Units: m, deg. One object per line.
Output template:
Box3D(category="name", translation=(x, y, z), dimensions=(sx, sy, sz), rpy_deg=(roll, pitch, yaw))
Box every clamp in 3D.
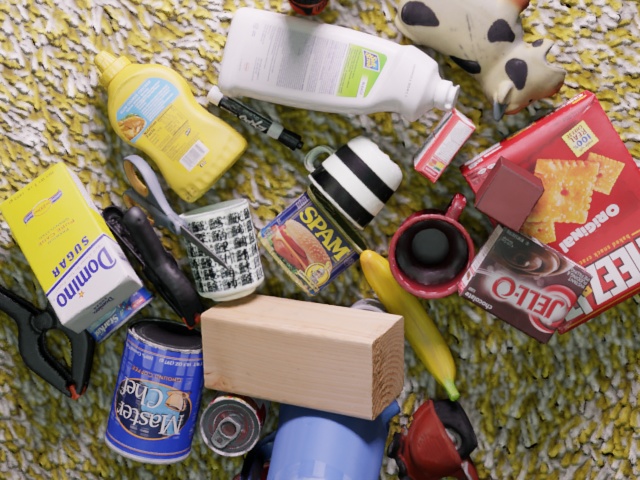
Box3D(category="clamp", translation=(-0.182, 0.026, 1.205), dimensions=(0.039, 0.120, 0.171), rpy_deg=(-40, 99, -12))
Box3D(category="clamp", translation=(-0.335, 0.092, 1.267), dimensions=(0.164, 0.036, 0.210), rpy_deg=(-14, 95, 10))

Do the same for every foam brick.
Box3D(category="foam brick", translation=(0.193, -0.048, 1.088), dimensions=(0.051, 0.078, 0.053), rpy_deg=(32, 106, 2))

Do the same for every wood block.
Box3D(category="wood block", translation=(-0.019, 0.124, 1.175), dimensions=(0.206, 0.090, 0.091), rpy_deg=(7, 109, 26))

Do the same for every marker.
Box3D(category="marker", translation=(-0.072, -0.136, 1.205), dimensions=(0.121, 0.020, 0.020), rpy_deg=(30, 102, -1))

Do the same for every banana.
Box3D(category="banana", translation=(0.104, 0.088, 1.201), dimensions=(0.037, 0.070, 0.198), rpy_deg=(-35, 98, -2))

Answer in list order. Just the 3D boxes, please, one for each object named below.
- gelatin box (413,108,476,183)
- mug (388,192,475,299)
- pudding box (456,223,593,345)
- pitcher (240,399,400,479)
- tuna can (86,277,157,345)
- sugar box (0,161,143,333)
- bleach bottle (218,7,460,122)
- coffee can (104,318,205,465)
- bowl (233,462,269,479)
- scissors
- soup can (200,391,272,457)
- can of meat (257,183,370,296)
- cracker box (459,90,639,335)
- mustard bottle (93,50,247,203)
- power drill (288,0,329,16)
Box3D(category="gelatin box", translation=(0.134, -0.104, 1.152), dimensions=(0.030, 0.089, 0.073), rpy_deg=(36, 102, -4))
Box3D(category="mug", translation=(0.128, 0.000, 1.176), dimensions=(0.093, 0.081, 0.117), rpy_deg=(25, 103, 1))
Box3D(category="pudding box", translation=(0.214, 0.044, 1.120), dimensions=(0.113, 0.039, 0.090), rpy_deg=(30, 103, -7))
Box3D(category="pitcher", translation=(-0.005, 0.251, 1.156), dimensions=(0.145, 0.242, 0.149), rpy_deg=(24, 108, -1))
Box3D(category="tuna can", translation=(-0.231, 0.081, 1.229), dimensions=(0.086, 0.086, 0.034), rpy_deg=(-40, 92, 11))
Box3D(category="sugar box", translation=(-0.281, 0.007, 1.196), dimensions=(0.093, 0.048, 0.176), rpy_deg=(-36, 63, 1))
Box3D(category="bleach bottle", translation=(0.022, -0.174, 1.141), dimensions=(0.251, 0.068, 0.102), rpy_deg=(17, 102, 13))
Box3D(category="coffee can", translation=(-0.185, 0.173, 1.232), dimensions=(0.103, 0.102, 0.140), rpy_deg=(14, 102, 3))
Box3D(category="bowl", translation=(-0.050, 0.350, 1.275), dimensions=(0.162, 0.055, 0.162), rpy_deg=(1, 101, 6))
Box3D(category="scissors", translation=(-0.163, -0.035, 1.163), dimensions=(0.016, 0.202, 0.096), rpy_deg=(-28, 122, -31))
Box3D(category="soup can", translation=(-0.095, 0.199, 1.227), dimensions=(0.068, 0.102, 0.068), rpy_deg=(1, 101, 6))
Box3D(category="can of meat", translation=(-0.008, 0.001, 1.205), dimensions=(0.084, 0.057, 0.102), rpy_deg=(-40, 95, 13))
Box3D(category="cracker box", translation=(0.275, -0.029, 1.160), dimensions=(0.164, 0.072, 0.213), rpy_deg=(-31, 97, 11))
Box3D(category="mustard bottle", translation=(-0.179, -0.139, 1.195), dimensions=(0.191, 0.058, 0.096), rpy_deg=(44, 101, -3))
Box3D(category="power drill", translation=(0.038, -0.307, 1.087), dimensions=(0.187, 0.184, 0.057), rpy_deg=(-39, 95, 2))
